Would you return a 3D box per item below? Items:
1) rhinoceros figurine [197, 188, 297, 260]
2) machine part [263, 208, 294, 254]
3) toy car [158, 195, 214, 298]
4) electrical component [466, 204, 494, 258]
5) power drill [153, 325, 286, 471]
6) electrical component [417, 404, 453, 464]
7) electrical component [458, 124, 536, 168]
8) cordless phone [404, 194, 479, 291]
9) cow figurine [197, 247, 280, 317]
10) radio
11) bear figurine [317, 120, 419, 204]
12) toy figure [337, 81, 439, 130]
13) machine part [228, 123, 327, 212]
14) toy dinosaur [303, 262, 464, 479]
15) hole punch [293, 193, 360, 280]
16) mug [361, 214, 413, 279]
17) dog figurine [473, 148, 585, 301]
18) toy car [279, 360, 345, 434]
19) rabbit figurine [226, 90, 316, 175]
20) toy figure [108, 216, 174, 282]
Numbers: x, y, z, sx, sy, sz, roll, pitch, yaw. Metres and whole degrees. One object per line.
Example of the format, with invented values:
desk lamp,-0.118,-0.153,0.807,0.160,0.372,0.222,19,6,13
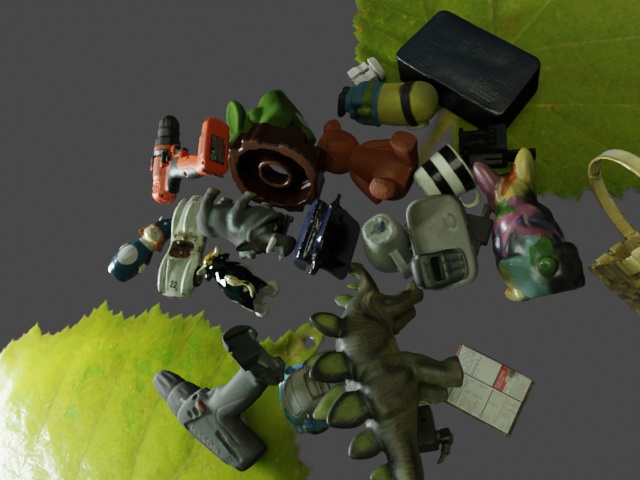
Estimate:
rhinoceros figurine,-0.129,-0.024,0.927,0.191,0.073,0.112,16,78,19
machine part,-0.121,-0.023,0.985,0.139,0.039,0.084,13,81,20
toy car,-0.247,0.010,1.001,0.074,0.056,0.201,4,73,19
electrical component,0.246,-0.019,0.876,0.063,0.021,0.094,17,78,23
power drill,-0.159,0.234,0.849,0.232,0.086,0.207,42,109,20
electrical component,0.143,0.289,0.789,0.102,0.045,0.078,-18,38,8
electrical component,0.290,-0.153,0.882,0.119,0.074,0.048,-3,71,21
cordless phone,0.161,0.005,0.790,0.089,0.184,0.146,-15,84,29
cow figurine,-0.157,0.064,0.932,0.168,0.098,0.068,29,86,28
radio,0.260,-0.297,0.945,0.230,0.073,0.131,40,85,24
bear figurine,0.067,-0.143,0.921,0.196,0.132,0.120,27,92,17
toy figure,0.120,-0.243,0.959,0.180,0.089,0.082,13,82,18
machine part,-0.072,-0.124,0.932,0.180,0.179,0.056,5,51,19
toy dinosaur,0.084,0.191,0.732,0.199,0.104,0.472,-7,41,-9
hole punch,-0.002,-0.003,0.902,0.092,0.115,0.142,14,75,30
mug,0.108,0.011,0.862,0.081,0.107,0.110,-28,63,8
dog figurine,0.295,-0.027,0.785,0.109,0.191,0.219,-18,82,17
toy car,0.005,0.228,0.821,0.162,0.102,0.109,-26,66,9
rabbit figurine,-0.122,-0.199,1.009,0.170,0.121,0.159,-39,60,17
toy figure,-0.335,0.014,1.030,0.154,0.058,0.064,-45,104,-4
